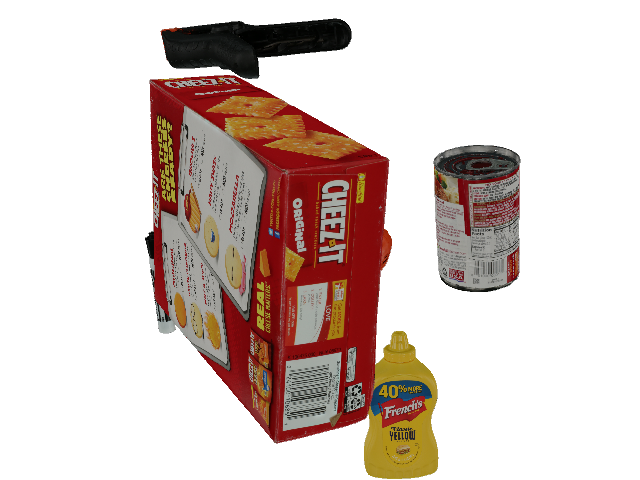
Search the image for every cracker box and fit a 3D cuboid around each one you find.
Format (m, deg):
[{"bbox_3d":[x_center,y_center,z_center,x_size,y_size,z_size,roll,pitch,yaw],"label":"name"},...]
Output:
[{"bbox_3d":[-0.040,-0.001,0.665,0.072,0.164,0.214,-8,24,-25],"label":"cracker box"}]

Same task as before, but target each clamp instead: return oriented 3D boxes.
[{"bbox_3d":[-0.061,-0.161,0.873,0.120,0.039,0.172,-16,23,-37],"label":"clamp"}]

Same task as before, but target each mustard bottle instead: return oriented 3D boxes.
[{"bbox_3d":[0.103,0.210,1.377,0.096,0.192,0.058,-2,14,-1],"label":"mustard bottle"}]

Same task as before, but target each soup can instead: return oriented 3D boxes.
[{"bbox_3d":[0.127,-0.018,0.860,0.068,0.102,0.068,-4,24,2],"label":"soup can"}]

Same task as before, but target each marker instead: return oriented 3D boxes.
[{"bbox_3d":[-0.179,0.047,1.189,0.020,0.121,0.020,-4,23,2],"label":"marker"}]

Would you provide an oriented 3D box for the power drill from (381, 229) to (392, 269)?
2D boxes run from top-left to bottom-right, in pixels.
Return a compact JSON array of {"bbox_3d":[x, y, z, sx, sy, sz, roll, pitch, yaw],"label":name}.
[{"bbox_3d":[-0.034,0.032,1.008,0.184,0.188,0.057,23,43,14],"label":"power drill"}]
